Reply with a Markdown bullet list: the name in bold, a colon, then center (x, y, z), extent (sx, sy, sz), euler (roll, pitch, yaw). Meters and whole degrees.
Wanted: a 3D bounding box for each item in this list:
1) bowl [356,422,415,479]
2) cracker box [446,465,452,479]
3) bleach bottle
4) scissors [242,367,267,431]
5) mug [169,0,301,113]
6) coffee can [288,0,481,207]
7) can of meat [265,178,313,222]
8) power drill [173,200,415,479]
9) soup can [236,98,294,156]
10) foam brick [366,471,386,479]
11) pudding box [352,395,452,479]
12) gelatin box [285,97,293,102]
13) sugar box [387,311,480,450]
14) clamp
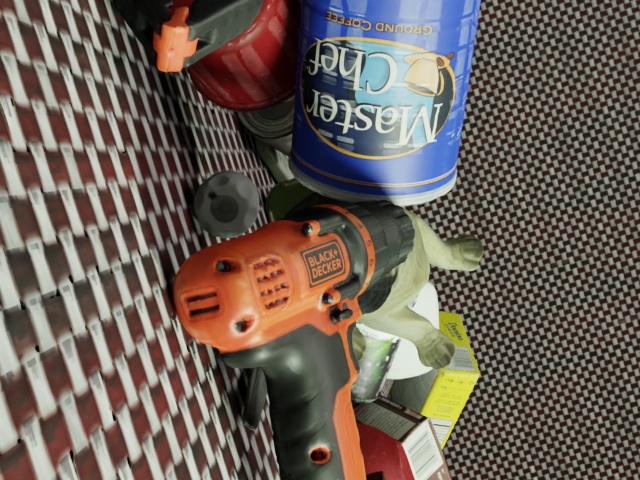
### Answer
- **bowl**: center (0.043, 0.196, 0.768), extent (0.162, 0.055, 0.162), euler (-16, 90, -84)
- **cracker box**: center (0.104, 0.303, 0.967), extent (0.213, 0.072, 0.164), euler (-84, 156, -75)
- **bleach bottle**: center (0.052, 0.050, 1.102), extent (0.251, 0.068, 0.102), euler (-127, -149, -68)
- **scissors**: center (-0.025, 0.082, 0.617), extent (0.202, 0.016, 0.096), euler (-97, 167, -63)
- **mug**: center (-0.043, -0.142, 0.639), extent (0.093, 0.117, 0.081), euler (49, 2, 19)
- **coffee can**: center (0.037, -0.104, 0.616), extent (0.103, 0.102, 0.140), euler (-97, -170, -61)
- **can of meat**: center (-0.004, 0.000, 0.883), extent (0.084, 0.057, 0.102), euler (27, 45, -79)
- **power drill**: center (0.014, 0.075, 0.533), extent (0.184, 0.057, 0.187), euler (-19, 92, -55)
- **soup can**: center (-0.023, -0.106, 0.888), extent (0.102, 0.068, 0.068), euler (22, 50, -71)
- **foam brick**: center (0.024, 0.186, 0.620), extent (0.053, 0.051, 0.078), euler (-73, 146, -78)
- **pudding box**: center (0.062, 0.181, 0.869), extent (0.090, 0.039, 0.113), euler (18, -46, 49)
- **gelatin box**: center (-0.053, -0.153, 0.800), extent (0.089, 0.030, 0.073), euler (26, 38, -38)
- **sugar box**: center (0.105, 0.167, 1.087), extent (0.093, 0.048, 0.176), euler (-100, -159, -52)
- **clamp**: center (-0.056, -0.150, 0.557), extent (0.039, 0.120, 0.171), euler (100, -13, -51)
